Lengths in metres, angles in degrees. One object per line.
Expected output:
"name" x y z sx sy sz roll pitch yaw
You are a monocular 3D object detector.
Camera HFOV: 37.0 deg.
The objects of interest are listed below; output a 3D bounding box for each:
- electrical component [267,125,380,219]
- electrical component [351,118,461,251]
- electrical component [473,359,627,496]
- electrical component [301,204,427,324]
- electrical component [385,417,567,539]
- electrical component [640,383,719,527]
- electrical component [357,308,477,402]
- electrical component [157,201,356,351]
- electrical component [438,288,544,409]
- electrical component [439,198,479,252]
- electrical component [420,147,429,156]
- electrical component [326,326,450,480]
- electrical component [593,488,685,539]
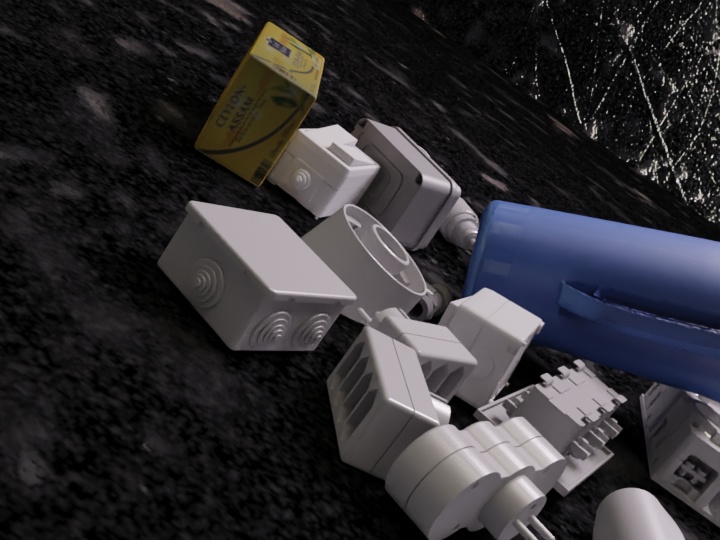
"electrical component" -0.031 -0.089 0.944 0.062 0.061 0.096 39 19 12
"electrical component" 0.031 -0.080 1.005 0.057 0.078 0.113 11 29 -45
"electrical component" 0.139 0.106 0.750 0.079 0.063 0.121 41 19 19
"electrical component" 0.000 0.000 0.808 0.099 0.064 0.099 43 17 -16
"electrical component" 0.080 0.128 0.608 0.073 0.052 0.138 45 21 28
"electrical component" 0.311 0.152 0.942 0.105 0.060 0.186 35 18 1
"electrical component" 0.025 0.051 0.715 0.066 0.047 0.076 14 27 -48
"electrical component" -0.065 0.006 0.666 0.099 0.048 0.100 45 20 28
"electrical component" 0.090 0.054 0.794 0.061 0.061 0.096 31 17 13
"electrical component" 0.103 -0.044 1.101 0.040 0.040 0.078 22 22 -34
"electrical component" 0.043 -0.101 1.114 0.078 0.058 0.057 37 21 8
"electrical component" 0.027 0.085 0.632 0.076 0.047 0.083 28 19 -20
"electrical component" 0.190 0.184 0.673 0.079 0.044 0.077 32 18 -9
